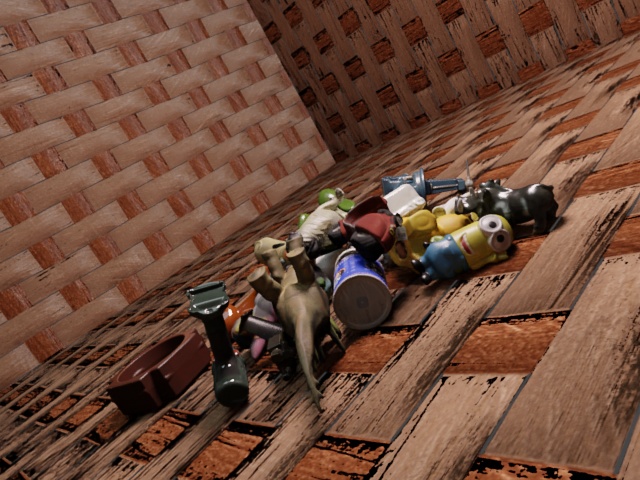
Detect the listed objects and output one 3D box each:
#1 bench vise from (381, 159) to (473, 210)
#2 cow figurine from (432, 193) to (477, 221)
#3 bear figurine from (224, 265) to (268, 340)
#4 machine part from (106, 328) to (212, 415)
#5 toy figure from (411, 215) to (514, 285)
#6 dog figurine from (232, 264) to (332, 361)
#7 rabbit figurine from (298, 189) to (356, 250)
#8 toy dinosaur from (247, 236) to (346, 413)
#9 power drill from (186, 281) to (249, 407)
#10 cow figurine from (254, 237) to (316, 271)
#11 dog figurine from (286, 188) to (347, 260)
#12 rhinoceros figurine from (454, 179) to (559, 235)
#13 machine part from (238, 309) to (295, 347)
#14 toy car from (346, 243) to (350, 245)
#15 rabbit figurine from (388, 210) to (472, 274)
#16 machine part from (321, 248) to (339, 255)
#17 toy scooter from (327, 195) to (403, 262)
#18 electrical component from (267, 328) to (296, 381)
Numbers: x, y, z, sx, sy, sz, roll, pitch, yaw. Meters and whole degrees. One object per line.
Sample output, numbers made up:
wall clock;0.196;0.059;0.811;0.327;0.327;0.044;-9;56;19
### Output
bench vise;0.289;-0.141;1.459;0.241;0.128;0.223;-6;7;11
cow figurine;0.281;-0.053;1.200;0.167;0.068;0.098;-24;7;12
bear figurine;-0.193;0.159;1.314;0.196;0.132;0.120;-25;3;-6
machine part;-0.361;0.299;1.221;0.201;0.087;0.201;-22;13;34
toy figure;0.253;0.015;0.954;0.180;0.082;0.089;-30;13;11
dog figurine;-0.090;0.153;1.145;0.192;0.108;0.219;-18;20;34
rabbit figurine;0.028;-0.070;1.452;0.159;0.121;0.170;0;59;23
toy dinosaur;-0.029;0.115;0.913;0.105;0.198;0.471;-27;12;8
power drill;-0.188;0.185;0.996;0.086;0.207;0.232;-10;20;-12
cow figurine;-0.086;0.035;1.308;0.195;0.127;0.085;12;82;43
dog figurine;-0.005;-0.007;1.234;0.190;0.121;0.172;-38;-22;-17
rhinoceros figurine;0.338;-0.060;0.992;0.190;0.112;0.073;-3;30;48
machine part;-0.088;0.175;1.045;0.139;0.039;0.084;15;26;5
toy car;0.126;-0.022;1.491;0.089;0.053;0.202;-22;13;22
rabbit figurine;0.224;0.000;1.080;0.173;0.122;0.162;-19;-2;-21
machine part;-0.020;0.043;1.553;0.179;0.056;0.179;-28;13;7
toy scooter;0.101;-0.031;1.030;0.135;0.075;0.184;-40;24;-13
electrical component;-0.063;0.195;0.950;0.045;0.078;0.102;-30;4;4
